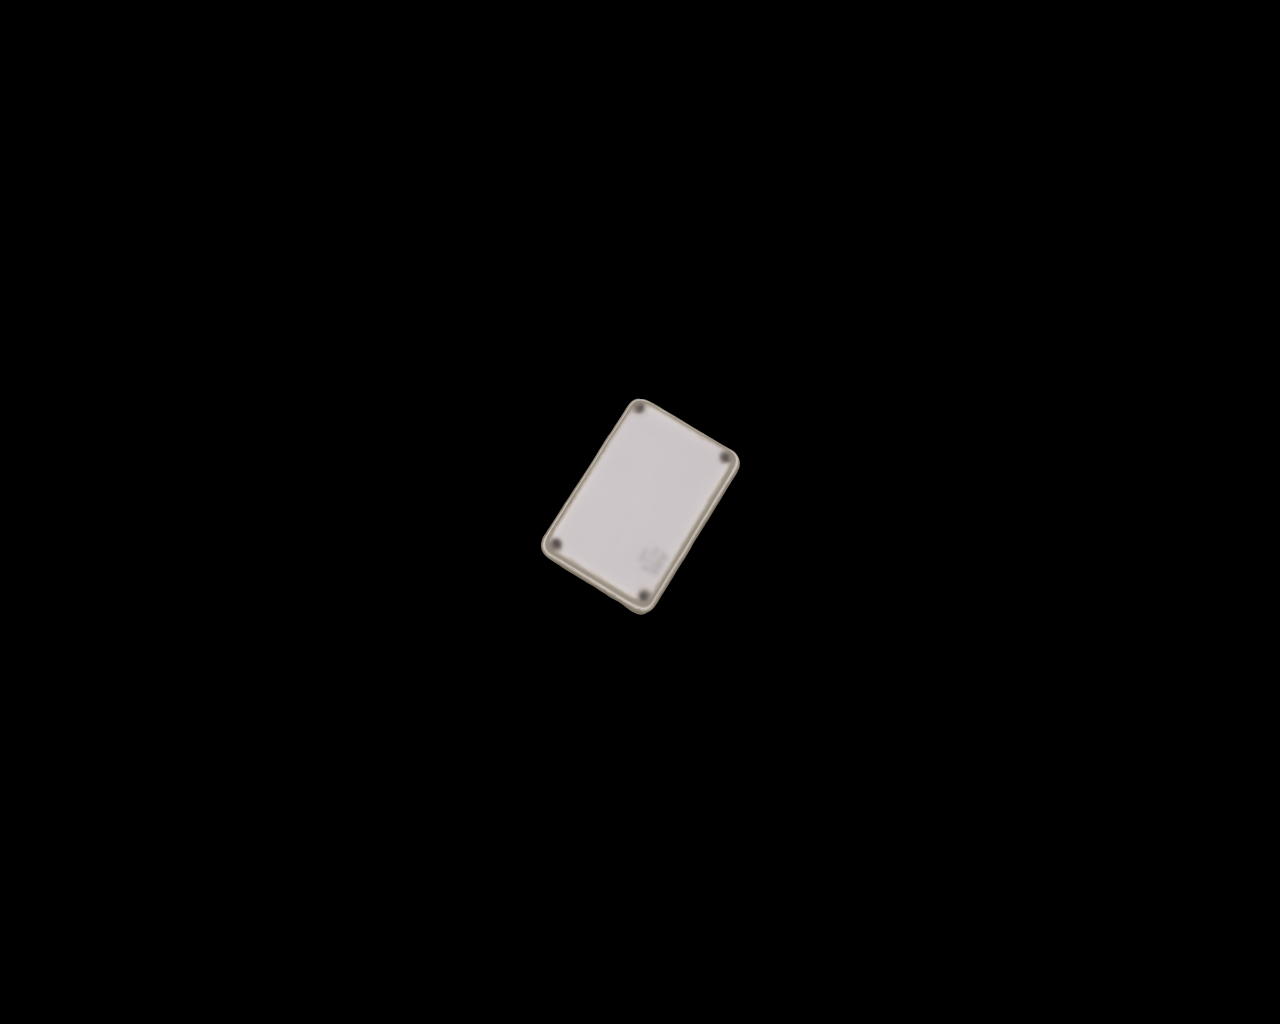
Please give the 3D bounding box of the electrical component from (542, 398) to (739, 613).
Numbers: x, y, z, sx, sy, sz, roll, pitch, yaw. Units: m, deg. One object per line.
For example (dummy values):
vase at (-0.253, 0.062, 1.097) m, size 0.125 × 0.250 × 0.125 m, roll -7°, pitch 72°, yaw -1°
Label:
electrical component at (0.001, -0.003, 0.650) m, size 0.078 × 0.113 × 0.057 m, roll 31°, pitch -7°, yaw 5°
